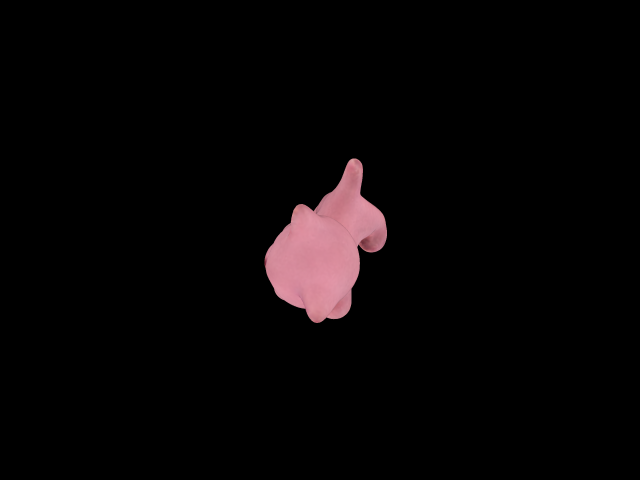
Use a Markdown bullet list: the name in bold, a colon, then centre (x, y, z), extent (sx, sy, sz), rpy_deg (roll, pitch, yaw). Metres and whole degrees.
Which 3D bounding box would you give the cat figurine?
- **cat figurine**: centre (0.004, 0.001, 0.400), extent (0.067, 0.118, 0.128), rpy_deg (22, 65, 11)
